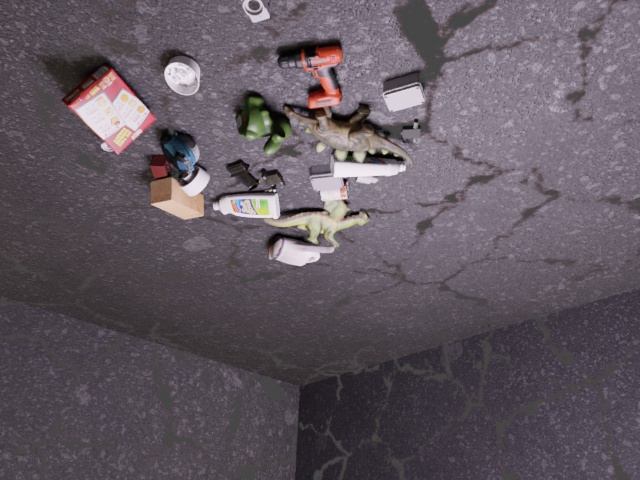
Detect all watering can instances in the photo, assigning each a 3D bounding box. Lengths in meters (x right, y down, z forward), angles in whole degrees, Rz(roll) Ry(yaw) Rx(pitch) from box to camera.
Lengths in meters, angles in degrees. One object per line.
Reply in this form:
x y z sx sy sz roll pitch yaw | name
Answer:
-0.095 0.044 2.198 0.223 0.105 0.344 15 161 -22 | watering can

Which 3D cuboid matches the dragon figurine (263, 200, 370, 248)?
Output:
0.006 -0.102 2.028 0.409 0.125 0.238 13 128 -20 | dragon figurine
